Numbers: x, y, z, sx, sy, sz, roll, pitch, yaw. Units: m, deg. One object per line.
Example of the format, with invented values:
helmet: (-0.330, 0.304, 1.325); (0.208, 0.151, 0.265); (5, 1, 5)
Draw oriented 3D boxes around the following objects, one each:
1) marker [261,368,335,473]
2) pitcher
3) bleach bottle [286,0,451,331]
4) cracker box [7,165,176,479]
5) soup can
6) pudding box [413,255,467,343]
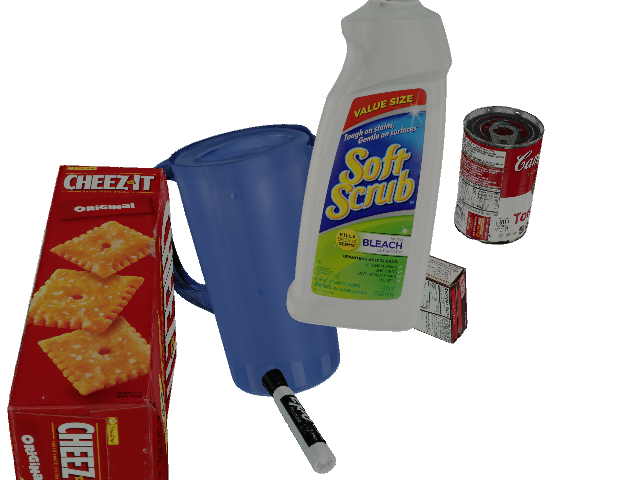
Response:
marker: (-0.020, 0.140, 0.847); (0.020, 0.020, 0.121); (0, 27, -25)
pitcher: (-0.064, 0.020, 1.008); (0.144, 0.243, 0.149); (-21, 21, -31)
bleach bottle: (0.034, -0.063, 0.746); (0.102, 0.251, 0.068); (6, 21, 4)
cracker box: (-0.117, 0.080, 0.590); (0.072, 0.164, 0.213); (0, 33, -6)
soup can: (0.153, -0.056, 0.927); (0.068, 0.102, 0.068); (1, 35, -1)
pudding box: (0.106, 0.055, 1.181); (0.114, 0.090, 0.039); (20, 47, 28)
